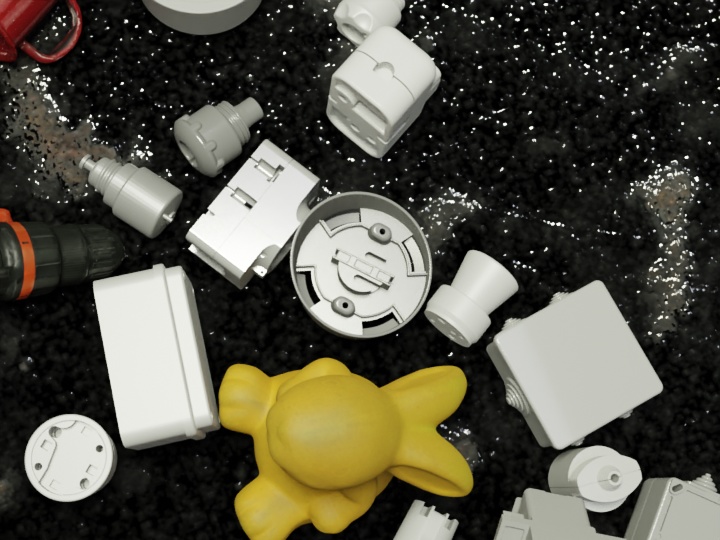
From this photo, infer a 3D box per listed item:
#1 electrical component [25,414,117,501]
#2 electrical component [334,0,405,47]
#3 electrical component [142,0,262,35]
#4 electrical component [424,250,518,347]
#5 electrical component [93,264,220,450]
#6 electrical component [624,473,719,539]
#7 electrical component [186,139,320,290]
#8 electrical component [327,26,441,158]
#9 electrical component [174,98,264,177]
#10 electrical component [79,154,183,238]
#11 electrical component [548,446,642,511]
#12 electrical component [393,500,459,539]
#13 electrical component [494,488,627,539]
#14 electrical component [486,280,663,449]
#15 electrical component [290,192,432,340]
[{"bbox_3d":[-0.189,0.125,0.712,0.055,0.047,0.055,1,78,-5],"label":"electrical component"},{"bbox_3d":[0.013,-0.198,0.800,0.043,0.043,0.062,36,76,3],"label":"electrical component"},{"bbox_3d":[-0.116,-0.224,0.785,0.108,0.060,0.108,1,78,-5],"label":"electrical component"},{"bbox_3d":[0.078,0.021,0.760,0.045,0.045,0.055,39,78,3],"label":"electrical component"},{"bbox_3d":[-0.133,0.059,0.716,0.057,0.078,0.113,-12,80,-5],"label":"electrical component"},{"bbox_3d":[0.218,0.184,0.731,0.062,0.061,0.096,24,77,0],"label":"electrical component"},{"bbox_3d":[-0.071,-0.036,0.755,0.056,0.050,0.089,37,78,3],"label":"electrical component"},{"bbox_3d":[0.017,-0.127,0.759,0.054,0.095,0.059,40,78,4],"label":"electrical component"},{"bbox_3d":[-0.098,-0.100,0.770,0.062,0.048,0.048,-38,84,-18],"label":"electrical component"},{"bbox_3d":[-0.162,-0.055,0.756,0.078,0.040,0.040,33,77,2],"label":"electrical component"},{"bbox_3d":[0.159,0.141,0.725,0.043,0.081,0.043,1,78,-5],"label":"electrical component"},{"bbox_3d":[0.042,0.184,0.727,0.040,0.040,0.046,29,71,1],"label":"electrical component"},{"bbox_3d":[0.113,0.207,0.690,0.079,0.063,0.121,12,113,-3],"label":"electrical component"},{"bbox_3d":[0.147,0.068,0.755,0.100,0.048,0.099,-27,82,-10],"label":"electrical component"},{"bbox_3d":[0.000,0.000,0.747,0.099,0.064,0.099,1,78,-5],"label":"electrical component"}]
